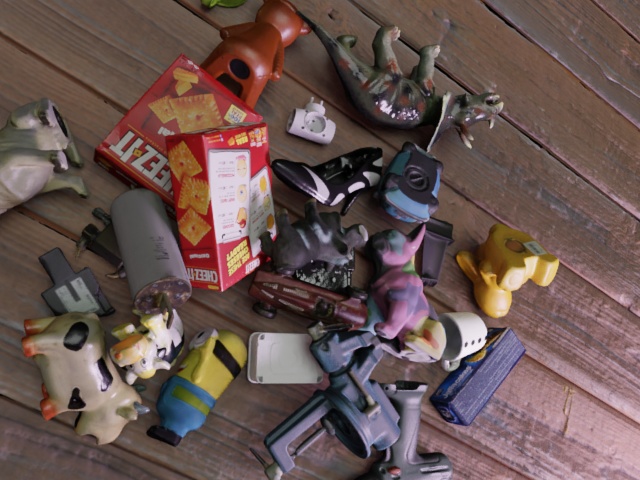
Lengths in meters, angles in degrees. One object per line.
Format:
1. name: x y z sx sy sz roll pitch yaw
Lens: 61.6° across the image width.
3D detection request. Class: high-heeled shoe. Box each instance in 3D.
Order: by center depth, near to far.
1. high-heeled shoe: 0.025 -0.129 0.898 0.248 0.086 0.145 26 91 -55

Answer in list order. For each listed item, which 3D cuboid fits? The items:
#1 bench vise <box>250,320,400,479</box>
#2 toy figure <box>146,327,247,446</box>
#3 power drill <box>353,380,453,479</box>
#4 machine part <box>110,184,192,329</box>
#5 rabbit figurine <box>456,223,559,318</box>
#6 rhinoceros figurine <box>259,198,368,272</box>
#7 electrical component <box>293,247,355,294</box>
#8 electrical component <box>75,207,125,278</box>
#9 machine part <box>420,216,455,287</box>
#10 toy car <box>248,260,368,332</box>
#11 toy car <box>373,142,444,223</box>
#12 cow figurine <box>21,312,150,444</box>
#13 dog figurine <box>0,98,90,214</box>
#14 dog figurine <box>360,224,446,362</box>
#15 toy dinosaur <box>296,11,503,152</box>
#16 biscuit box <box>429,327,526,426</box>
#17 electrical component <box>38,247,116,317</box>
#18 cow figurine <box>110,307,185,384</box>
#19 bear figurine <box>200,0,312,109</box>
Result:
1. bench vise: 0.007 0.243 0.783 0.240 0.129 0.223 -35 107 -24
2. toy figure: -0.178 0.212 0.788 0.089 0.082 0.180 44 57 -31
3. power drill: 0.115 0.337 0.890 0.232 0.086 0.207 5 74 -24
4. machine part: -0.233 0.013 0.733 0.079 0.079 0.243 -10 51 -25
5. rabbit figurine: 0.329 0.066 1.006 0.122 0.173 0.163 -18 43 -26
6. rhinoceros figurine: -0.002 -0.002 0.824 0.190 0.073 0.112 -13 58 -47
7. electrical component: -0.001 0.038 0.910 0.115 0.058 0.134 4 79 -25
8. electrical component: -0.308 0.009 0.793 0.102 0.045 0.078 35 40 -16
9. machine part: 0.215 0.022 1.017 0.084 0.039 0.139 24 70 -23
10. toy car: -0.013 0.097 0.839 0.202 0.053 0.089 22 98 -25
11. toy car: 0.154 -0.094 0.976 0.109 0.103 0.162 28 55 -12
12. cow figurine: -0.307 0.185 0.718 0.127 0.086 0.194 -13 111 -17
13. dog figurine: -0.439 -0.104 0.735 0.191 0.121 0.172 -19 54 -9
14. dog figurine: 0.152 0.084 0.942 0.191 0.108 0.219 26 68 -16
15. toy dinosaur: 0.132 -0.272 0.987 0.405 0.131 0.192 8 75 -22
16. biscuit box: 0.293 0.248 0.994 0.203 0.059 0.062 -41 99 -25
17. electrical component: -0.351 0.071 0.756 0.075 0.048 0.119 -37 95 -25
18. cow figurine: -0.232 0.147 0.733 0.068 0.167 0.098 -17 104 5
19. bear figurine: -0.106 -0.331 0.921 0.120 0.132 0.196 36 50 -15
